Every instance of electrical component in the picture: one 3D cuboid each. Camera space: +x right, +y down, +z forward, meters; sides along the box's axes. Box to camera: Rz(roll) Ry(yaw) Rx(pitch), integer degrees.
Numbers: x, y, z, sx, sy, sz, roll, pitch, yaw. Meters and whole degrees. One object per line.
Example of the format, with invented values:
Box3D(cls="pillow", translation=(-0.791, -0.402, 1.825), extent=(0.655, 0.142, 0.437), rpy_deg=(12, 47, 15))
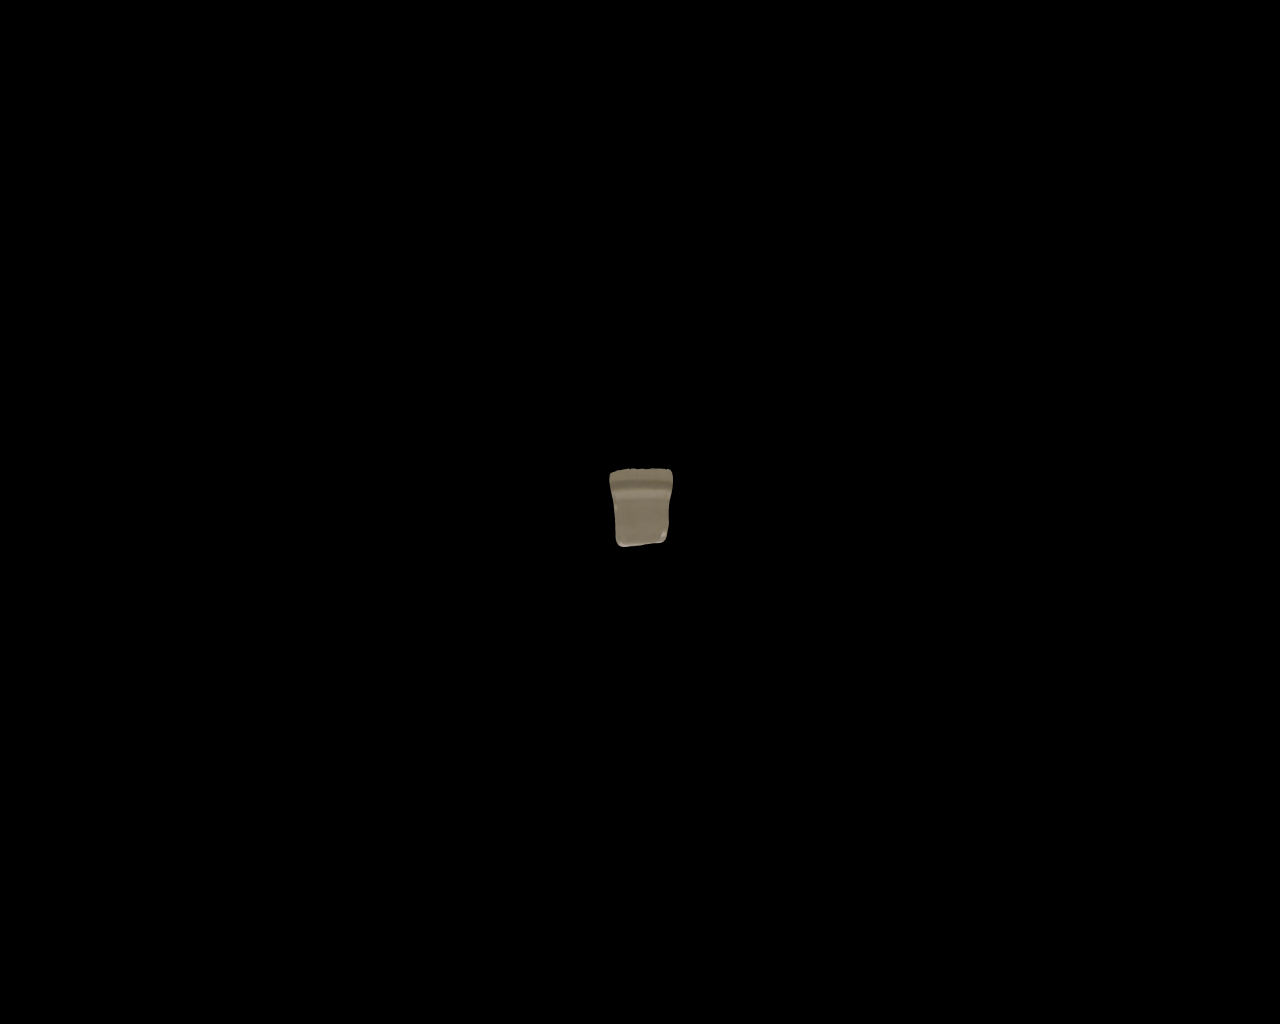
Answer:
Box3D(cls="electrical component", translation=(0.001, -0.003, 0.650), extent=(0.040, 0.046, 0.040), rpy_deg=(0, -5, 0))
